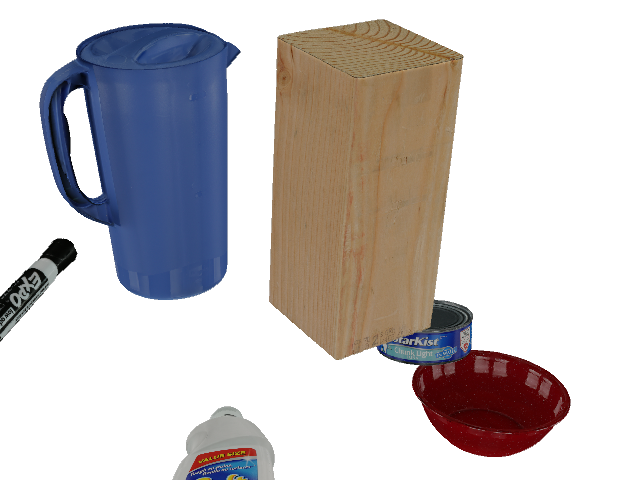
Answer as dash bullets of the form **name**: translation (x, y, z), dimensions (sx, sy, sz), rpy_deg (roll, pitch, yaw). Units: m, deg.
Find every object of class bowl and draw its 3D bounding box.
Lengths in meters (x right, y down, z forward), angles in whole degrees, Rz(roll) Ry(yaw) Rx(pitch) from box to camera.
- **bowl**: translation (0.173, 0.175, 1.103), dimensions (0.162, 0.055, 0.162), rpy_deg (3, 24, -2)

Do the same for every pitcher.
- **pitcher**: translation (-0.155, -0.068, 0.985), dimensions (0.149, 0.243, 0.145), rpy_deg (5, 28, 11)

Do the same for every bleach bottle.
- **bleach bottle**: translation (-0.086, 0.214, 0.848), dimensions (0.102, 0.068, 0.251), rpy_deg (-2, 25, -2)

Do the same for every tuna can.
- **tuna can**: translation (0.091, 0.080, 0.941), dimensions (0.086, 0.034, 0.086), rpy_deg (-1, 15, 0)

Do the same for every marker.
- **marker**: translation (-0.185, 0.034, 0.660), dimensions (0.020, 0.020, 0.121), rpy_deg (0, 31, 20)

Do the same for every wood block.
- **wood block**: translation (0.027, -0.035, 0.735), dimensions (0.090, 0.206, 0.091), rpy_deg (-16, 34, -31)
